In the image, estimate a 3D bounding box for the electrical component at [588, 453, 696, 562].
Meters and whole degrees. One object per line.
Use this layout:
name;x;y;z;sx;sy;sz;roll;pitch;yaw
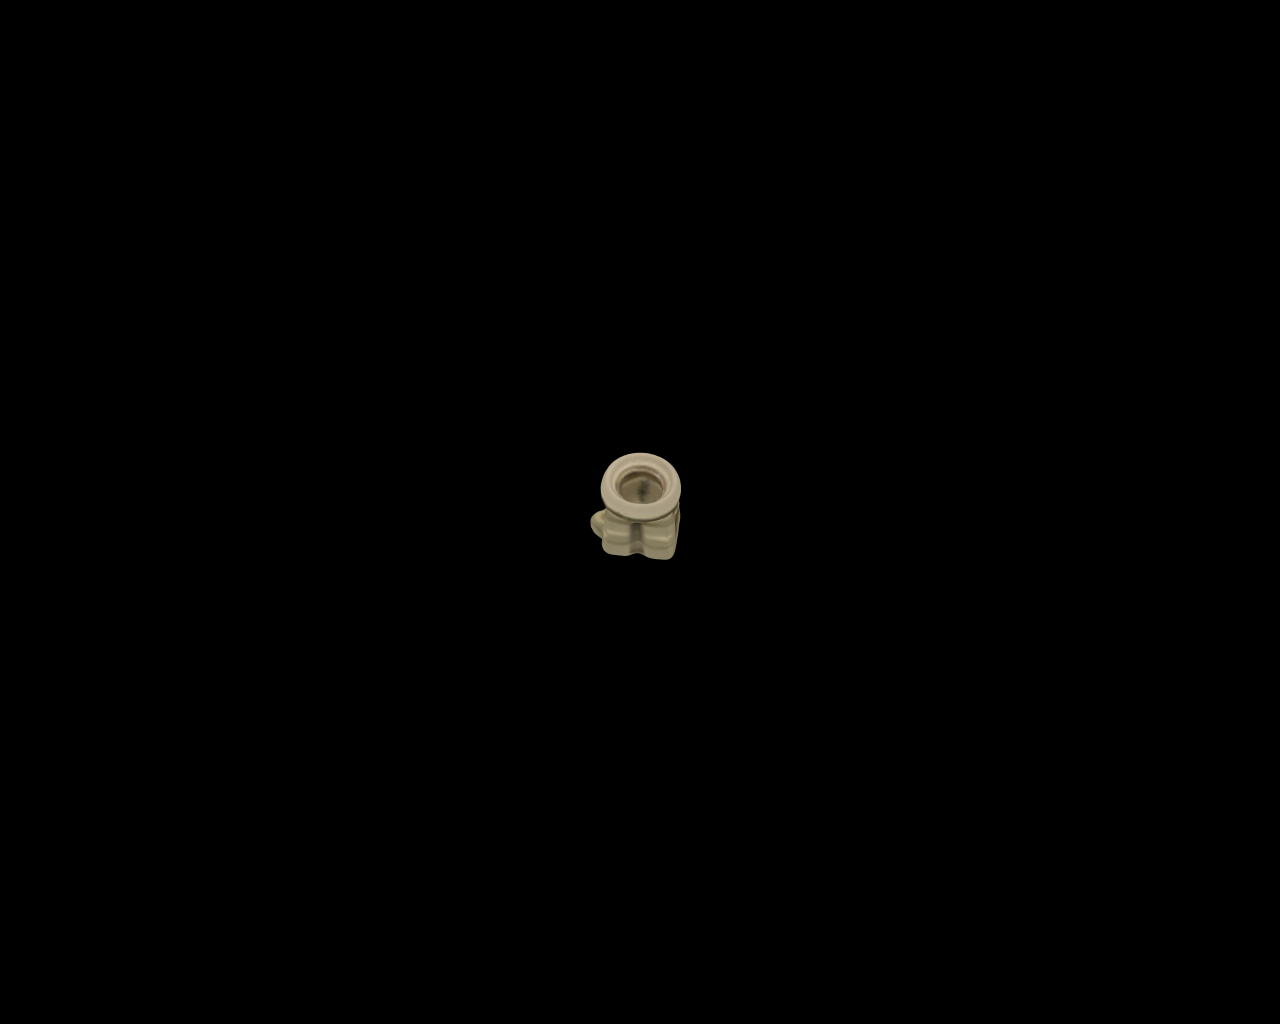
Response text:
electrical component;0.001;-0.003;0.650;0.066;0.048;0.055;5;-37;4
